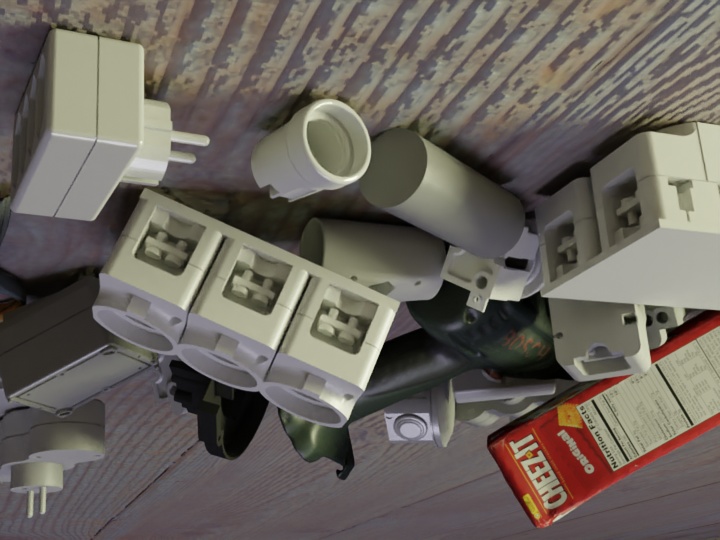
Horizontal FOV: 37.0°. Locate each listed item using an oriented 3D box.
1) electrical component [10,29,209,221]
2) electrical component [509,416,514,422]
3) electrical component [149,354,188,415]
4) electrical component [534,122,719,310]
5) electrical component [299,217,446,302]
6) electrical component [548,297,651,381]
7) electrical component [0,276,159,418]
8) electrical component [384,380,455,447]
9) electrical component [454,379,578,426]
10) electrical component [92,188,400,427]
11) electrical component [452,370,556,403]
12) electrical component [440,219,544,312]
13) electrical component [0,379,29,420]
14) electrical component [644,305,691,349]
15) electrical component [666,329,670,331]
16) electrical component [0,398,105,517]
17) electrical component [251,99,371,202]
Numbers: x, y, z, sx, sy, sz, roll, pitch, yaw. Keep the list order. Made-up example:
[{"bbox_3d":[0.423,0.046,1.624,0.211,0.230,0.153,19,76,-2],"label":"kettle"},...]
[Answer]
[{"bbox_3d":[-0.104,-0.057,0.463,0.076,0.047,0.083,6,158,-26],"label":"electrical component"},{"bbox_3d":[0.160,0.120,1.002,0.045,0.055,0.045,-3,160,-1],"label":"electrical component"},{"bbox_3d":[-0.126,0.071,0.807,0.048,0.066,0.055,-15,177,30],"label":"electrical component"},{"bbox_3d":[0.204,-0.024,0.595,0.186,0.060,0.105,5,159,-23],"label":"electrical component"},{"bbox_3d":[0.000,0.000,0.648,0.077,0.043,0.079,5,158,-23],"label":"electrical component"},{"bbox_3d":[0.145,0.018,0.659,0.050,0.089,0.056,-11,159,19],"label":"electrical component"},{"bbox_3d":[-0.191,0.050,0.698,0.096,0.061,0.062,-27,156,11],"label":"electrical component"},{"bbox_3d":[0.052,0.111,0.921,0.051,0.080,0.080,-2,161,13],"label":"electrical component"},{"bbox_3d":[0.133,0.101,0.945,0.138,0.052,0.074,-13,158,25],"label":"electrical component"},{"bbox_3d":[-0.066,0.028,0.600,0.150,0.061,0.089,24,157,-2],"label":"electrical component"},{"bbox_3d":[0.115,0.074,0.875,0.083,0.047,0.075,-6,160,7],"label":"electrical component"},{"bbox_3d":[0.083,-0.008,0.628,0.048,0.066,0.055,25,-169,38],"label":"electrical component"},{"bbox_3d":[-0.266,0.075,0.789,0.109,0.056,0.108,-6,160,6],"label":"electrical component"},{"bbox_3d":[0.193,0.016,0.709,0.048,0.066,0.055,-15,177,30],"label":"electrical component"},{"bbox_3d":[0.234,0.075,0.905,0.079,0.043,0.077,-11,159,21],"label":"electrical component"},{"bbox_3d":[-0.236,0.142,0.786,0.052,0.073,0.138,14,153,-41],"label":"electrical component"},{"bbox_3d":[-0.024,-0.054,0.501,0.040,0.040,0.046,11,161,-36],"label":"electrical component"}]
